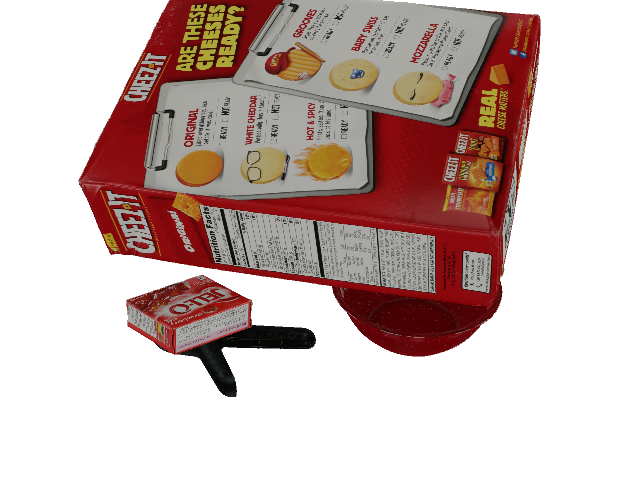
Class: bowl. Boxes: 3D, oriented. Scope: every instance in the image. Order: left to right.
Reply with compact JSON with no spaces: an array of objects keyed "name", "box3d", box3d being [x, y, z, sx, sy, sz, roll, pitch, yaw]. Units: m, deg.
[{"name":"bowl","box3d":[0.090,0.061,1.024,0.162,0.055,0.162,1,34,-1]}]

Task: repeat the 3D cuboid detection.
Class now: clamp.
[{"name":"clamp","box3d":[-0.133,0.120,1.259,0.210,0.036,0.164,14,24,24]}]

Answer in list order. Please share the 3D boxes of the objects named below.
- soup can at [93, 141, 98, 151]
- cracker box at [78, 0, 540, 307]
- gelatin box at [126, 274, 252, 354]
[{"name":"soup can","box3d":[-0.109,-0.042,0.772,0.102,0.068,0.069,-5,2,-18]},{"name":"cracker box","box3d":[0.002,-0.057,0.581,0.214,0.164,0.072,7,-38,13]},{"name":"gelatin box","box3d":[-0.117,0.064,0.954,0.089,0.030,0.073,-19,30,-39]}]
